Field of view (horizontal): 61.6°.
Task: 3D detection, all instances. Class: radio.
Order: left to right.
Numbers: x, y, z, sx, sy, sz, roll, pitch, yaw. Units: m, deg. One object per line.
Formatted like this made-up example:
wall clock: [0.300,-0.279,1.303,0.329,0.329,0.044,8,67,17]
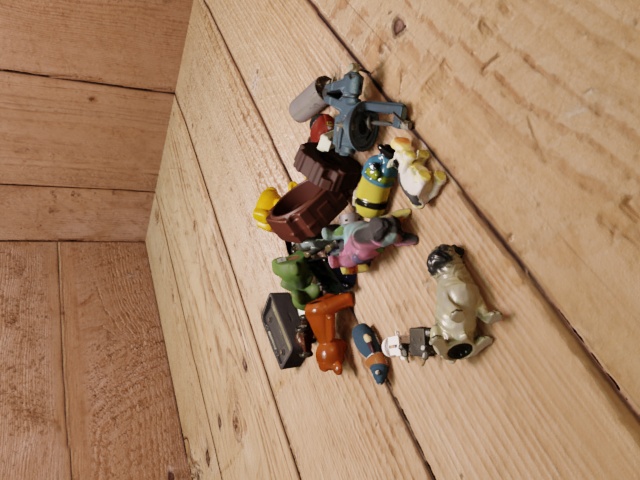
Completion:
radio: [-0.114,0.289,1.715,0.230,0.073,0.131,64,141,40]

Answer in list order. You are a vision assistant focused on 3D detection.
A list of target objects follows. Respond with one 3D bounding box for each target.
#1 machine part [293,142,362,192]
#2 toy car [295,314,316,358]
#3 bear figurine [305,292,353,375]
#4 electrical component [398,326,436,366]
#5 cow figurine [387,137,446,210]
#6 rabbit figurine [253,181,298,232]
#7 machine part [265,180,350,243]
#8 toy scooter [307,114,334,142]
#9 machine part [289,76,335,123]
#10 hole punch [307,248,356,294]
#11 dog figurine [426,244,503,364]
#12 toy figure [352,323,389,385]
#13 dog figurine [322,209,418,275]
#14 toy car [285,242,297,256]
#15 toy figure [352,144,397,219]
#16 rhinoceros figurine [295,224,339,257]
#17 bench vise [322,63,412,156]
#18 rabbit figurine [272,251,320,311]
machine part: [0.021,-0.191,1.374,0.179,0.179,0.056,57,134,45]
toy car: [-0.044,0.271,1.528,0.202,0.053,0.089,-58,-39,-83]
bear figurine: [0.036,0.249,1.433,0.120,0.132,0.195,-19,91,62]
electrical component: [0.213,0.225,1.152,0.102,0.045,0.078,-3,89,61]
cow figurine: [0.198,-0.148,1.167,0.098,0.068,0.167,109,147,-40]
rabbit figurine: [-0.099,-0.090,1.641,0.121,0.173,0.162,81,-150,-58]
machine part: [-0.036,-0.088,1.447,0.087,0.201,0.202,53,161,-21]
toy scooter: [0.008,-0.252,1.501,0.135,0.075,0.183,63,144,41]
machine part: [-0.022,-0.403,1.553,0.243,0.079,0.079,-18,74,59]
hole punch: [0.044,0.079,1.440,0.142,0.092,0.115,-15,107,57]
dog figurine: [0.253,0.122,1.051,0.191,0.121,0.172,-103,32,-51]
toy figure: [0.126,0.274,1.297,0.058,0.064,0.155,-35,57,12]
dog figurine: [0.129,0.002,1.264,0.219,0.191,0.108,-18,68,25]
toy car: [-0.086,0.001,1.690,0.073,0.056,0.202,116,144,-48]
toy figure: [0.134,-0.134,1.266,0.089,0.082,0.180,60,137,43]
rhinoceros figurine: [-0.003,-0.004,1.485,0.190,0.112,0.073,-15,99,47]
bench vise: [0.116,-0.304,1.273,0.241,0.129,0.223,16,95,39]
rabbit figurine: [-0.050,0.129,1.555,0.159,0.121,0.170,-149,40,-69]
